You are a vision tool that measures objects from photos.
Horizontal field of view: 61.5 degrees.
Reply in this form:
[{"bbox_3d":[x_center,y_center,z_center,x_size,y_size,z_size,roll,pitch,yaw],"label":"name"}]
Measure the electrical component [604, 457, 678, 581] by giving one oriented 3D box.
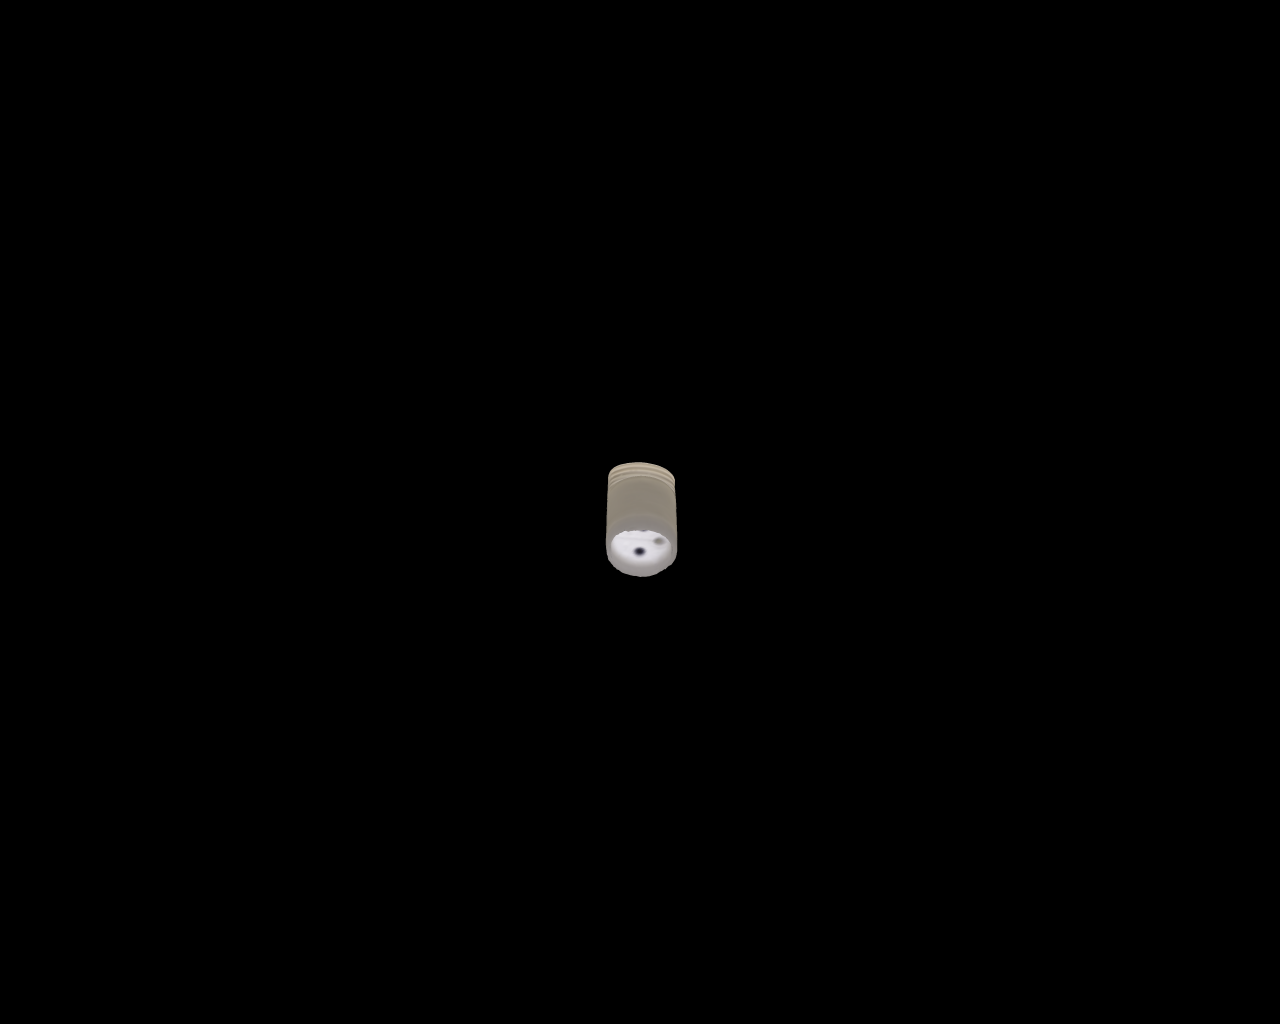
[{"bbox_3d":[0.001,-0.003,0.650,0.043,0.043,0.081,0,43,0],"label":"electrical component"}]
